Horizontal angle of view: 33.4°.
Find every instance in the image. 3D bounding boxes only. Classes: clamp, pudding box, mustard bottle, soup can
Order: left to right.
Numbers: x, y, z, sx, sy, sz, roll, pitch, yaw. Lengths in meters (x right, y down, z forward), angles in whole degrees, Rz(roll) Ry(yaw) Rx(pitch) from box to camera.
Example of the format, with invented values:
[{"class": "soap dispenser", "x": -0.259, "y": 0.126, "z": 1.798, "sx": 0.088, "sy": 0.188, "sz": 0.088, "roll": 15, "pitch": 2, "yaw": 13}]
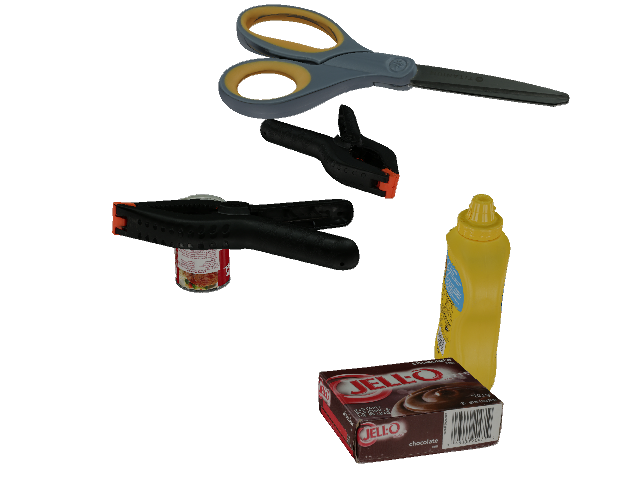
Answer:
[{"class": "soup can", "x": -0.145, "y": 0.003, "z": 1.298, "sx": 0.068, "sy": 0.102, "sz": 0.068, "roll": 1, "pitch": 26, "yaw": 0}, {"class": "clamp", "x": -0.065, "y": -0.010, "z": 0.874, "sx": 0.210, "sy": 0.036, "sz": 0.164, "roll": 2, "pitch": 13, "yaw": -7}, {"class": "clamp", "x": 0.016, "y": -0.096, "z": 1.134, "sx": 0.120, "sy": 0.039, "sz": 0.172, "roll": -15, "pitch": 36, "yaw": -23}, {"class": "pudding box", "x": 0.064, "y": 0.122, "z": 0.782, "sx": 0.113, "sy": 0.039, "sz": 0.090, "roll": -2, "pitch": 17, "yaw": -17}, {"class": "mustard bottle", "x": 0.143, "y": 0.044, "z": 1.002, "sx": 0.058, "sy": 0.192, "sz": 0.096, "roll": -1, "pitch": 32, "yaw": -3}]

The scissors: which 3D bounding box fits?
[{"class": "scissors", "x": 0.028, "y": -0.085, "z": 0.605, "sx": 0.202, "sy": 0.096, "sz": 0.016, "roll": 25, "pitch": -32, "yaw": 23}]
